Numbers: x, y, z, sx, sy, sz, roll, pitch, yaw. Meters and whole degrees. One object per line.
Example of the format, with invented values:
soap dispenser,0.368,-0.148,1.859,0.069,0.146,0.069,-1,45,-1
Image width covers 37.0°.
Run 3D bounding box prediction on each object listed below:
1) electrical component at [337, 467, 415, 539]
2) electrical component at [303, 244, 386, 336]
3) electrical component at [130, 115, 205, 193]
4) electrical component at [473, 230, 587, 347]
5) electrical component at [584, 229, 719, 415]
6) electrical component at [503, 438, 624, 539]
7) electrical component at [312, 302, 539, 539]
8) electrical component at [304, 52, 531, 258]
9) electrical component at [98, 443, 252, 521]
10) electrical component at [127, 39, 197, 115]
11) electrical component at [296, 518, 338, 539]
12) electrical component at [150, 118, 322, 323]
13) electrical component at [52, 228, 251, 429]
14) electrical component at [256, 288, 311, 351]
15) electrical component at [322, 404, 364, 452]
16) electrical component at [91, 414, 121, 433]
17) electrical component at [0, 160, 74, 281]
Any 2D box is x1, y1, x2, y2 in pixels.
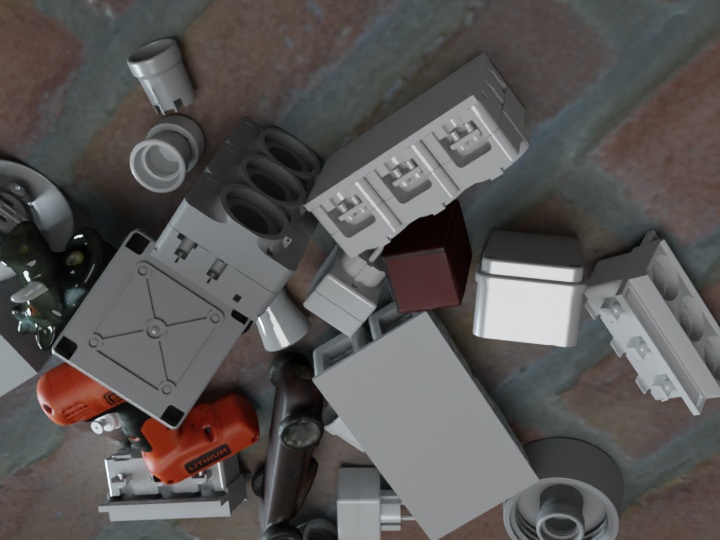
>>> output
electrical component,0.018,0.222,0.993,0.077,0.047,0.065,-1,120,1
electrical component,0.000,0.000,0.855,0.047,0.065,0.076,34,121,-9
electrical component,-0.149,-0.092,0.839,0.045,0.055,0.045,5,121,9
electrical component,0.127,0.011,0.803,0.078,0.113,0.057,6,104,9
electrical component,0.230,0.042,0.830,0.063,0.078,0.121,-17,117,45
electrical component,0.176,0.208,0.942,0.108,0.060,0.108,5,121,9
electrical component,0.054,0.121,0.900,0.105,0.060,0.186,-32,110,7
electrical component,0.044,-0.079,0.784,0.150,0.089,0.061,-31,109,26
electrical component,-0.174,0.195,1.008,0.121,0.079,0.063,-6,97,15
electrical component,-0.149,-0.146,0.817,0.040,0.040,0.046,-11,123,18
electrical component,-0.035,0.286,1.009,0.060,0.108,0.108,-35,108,21
electrical component,-0.079,-0.044,0.796,0.089,0.150,0.061,34,121,-8
electrical component,-0.149,0.042,0.785,0.109,0.056,0.108,34,86,-8
electrical component,-0.075,0.030,0.904,0.044,0.044,0.065,-21,109,22
electrical component,-0.005,0.135,0.952,0.046,0.040,0.040,38,121,-18
electrical component,-0.213,0.121,0.969,0.040,0.078,0.040,12,120,22
electrical component,-0.293,-0.041,0.877,0.064,0.099,0.099,-29,110,32
